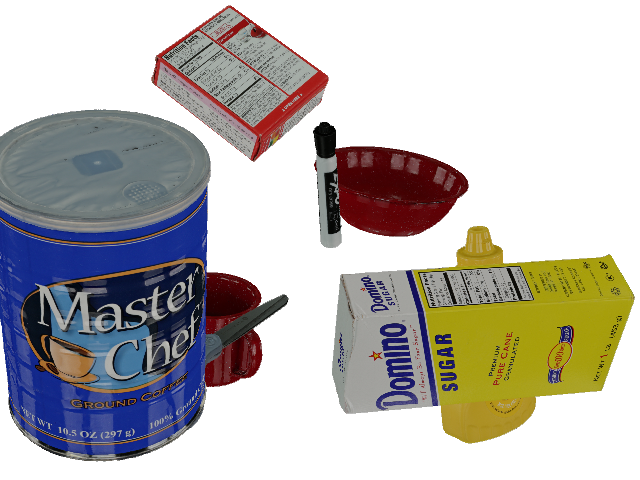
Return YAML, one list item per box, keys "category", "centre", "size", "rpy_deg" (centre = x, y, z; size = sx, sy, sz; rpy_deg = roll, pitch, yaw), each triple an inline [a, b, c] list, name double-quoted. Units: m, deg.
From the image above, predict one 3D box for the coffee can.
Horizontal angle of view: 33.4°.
- category: "coffee can"
  centre: [-0.106, 0.021, 0.522]
  size: [0.103, 0.140, 0.103]
  rpy_deg: [3, 33, -2]

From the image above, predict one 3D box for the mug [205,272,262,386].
- category: "mug"
  centre: [-0.097, 0.092, 1.025]
  size: [0.117, 0.081, 0.093]
  rpy_deg: [26, 32, 37]

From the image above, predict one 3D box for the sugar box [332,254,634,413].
- category: "sugar box"
  centre: [0.098, 0.060, 0.672]
  size: [0.176, 0.093, 0.048]
  rpy_deg: [-6, 43, -10]

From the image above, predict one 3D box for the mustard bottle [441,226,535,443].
- category: "mustard bottle"
  centre: [0.148, 0.080, 0.963]
  size: [0.096, 0.191, 0.058]
  rpy_deg: [-17, 21, -31]

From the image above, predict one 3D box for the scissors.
- category: "scissors"
  centre: [-0.078, 0.091, 0.784]
  size: [0.201, 0.016, 0.096]
  rpy_deg: [-18, 37, -34]

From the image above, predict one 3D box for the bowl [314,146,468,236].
- category: "bowl"
  centre: [0.071, -0.047, 1.115]
  size: [0.162, 0.055, 0.162]
  rpy_deg: [6, 23, -3]

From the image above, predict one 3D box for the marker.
- category: "marker"
  centre: [0.006, -0.047, 0.908]
  size: [0.020, 0.121, 0.020]
  rpy_deg: [-2, 37, 2]

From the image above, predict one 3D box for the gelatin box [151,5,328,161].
- category: "gelatin box"
  centre: [-0.052, -0.103, 0.688]
  size: [0.073, 0.089, 0.030]
  rpy_deg: [-45, -13, -34]
